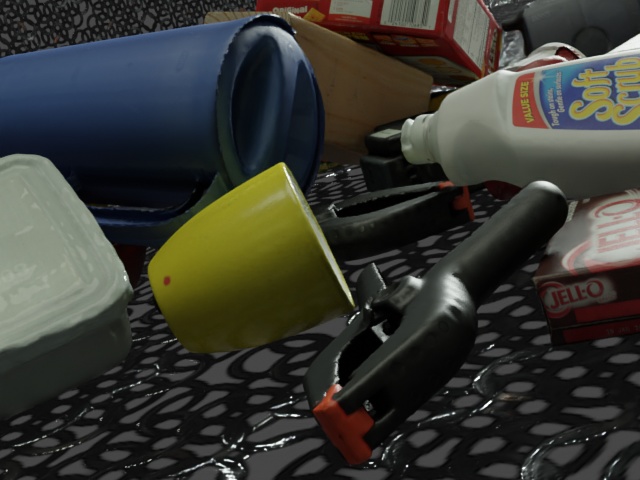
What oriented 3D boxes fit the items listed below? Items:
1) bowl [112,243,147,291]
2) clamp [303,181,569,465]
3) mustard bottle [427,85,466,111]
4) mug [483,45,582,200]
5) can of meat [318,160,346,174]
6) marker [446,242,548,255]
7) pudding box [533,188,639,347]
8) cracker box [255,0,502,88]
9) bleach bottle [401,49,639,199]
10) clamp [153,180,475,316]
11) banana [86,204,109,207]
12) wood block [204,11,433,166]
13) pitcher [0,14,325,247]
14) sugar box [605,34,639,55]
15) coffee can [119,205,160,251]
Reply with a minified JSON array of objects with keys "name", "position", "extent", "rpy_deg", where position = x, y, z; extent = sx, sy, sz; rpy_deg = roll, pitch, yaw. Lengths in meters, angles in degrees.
[{"name":"bowl","position":[-0.187,0.031,0.749],"extent":[0.162,0.055,0.162],"rpy_deg":[-15,13,3]},{"name":"clamp","position":[0.034,0.037,0.471],"extent":[0.120,0.039,0.171],"rpy_deg":[-34,6,45]},{"name":"mustard bottle","position":[0.113,-0.114,1.000],"extent":[0.096,0.058,0.192],"rpy_deg":[-8,7,-35]},{"name":"mug","position":[0.146,-0.083,0.733],"extent":[0.081,0.093,0.117],"rpy_deg":[-21,-26,-1]},{"name":"can of meat","position":[0.005,-0.118,1.094],"extent":[0.102,0.084,0.058],"rpy_deg":[-21,14,-24]},{"name":"marker","position":[0.123,-0.002,0.604],"extent":[0.121,0.020,0.020],"rpy_deg":[-20,13,-17]},{"name":"pudding box","position":[0.152,0.006,0.489],"extent":[0.090,0.039,0.113],"rpy_deg":[-11,13,23]},{"name":"cracker box","position":[0.060,-0.193,0.944],"extent":[0.164,0.072,0.213],"rpy_deg":[10,-1,20]},{"name":"bleach bottle","position":[0.158,-0.060,0.604],"extent":[0.251,0.068,0.102],"rpy_deg":[-2,49,35]},{"name":"clamp","position":[-0.005,0.001,0.704],"extent":[0.210,0.036,0.164],"rpy_deg":[-12,14,15]},{"name":"banana","position":[-0.223,-0.017,0.895],"extent":[0.198,0.069,0.037],"rpy_deg":[-40,5,19]},{"name":"wood block","position":[-0.002,-0.120,0.891],"extent":[0.091,0.090,0.205],"rpy_deg":[9,-1,38]},{"name":"pitcher","position":[-0.132,-0.075,0.741],"extent":[0.243,0.145,0.149],"rpy_deg":[1,6,30]},{"name":"sugar box","position":[0.242,-0.099,0.710],"extent":[0.048,0.093,0.175],"rpy_deg":[-6,16,39]},{"name":"coffee can","position":[-0.118,-0.050,0.908],"extent":[0.102,0.103,0.140],"rpy_deg":[-17,13,-6]}]
